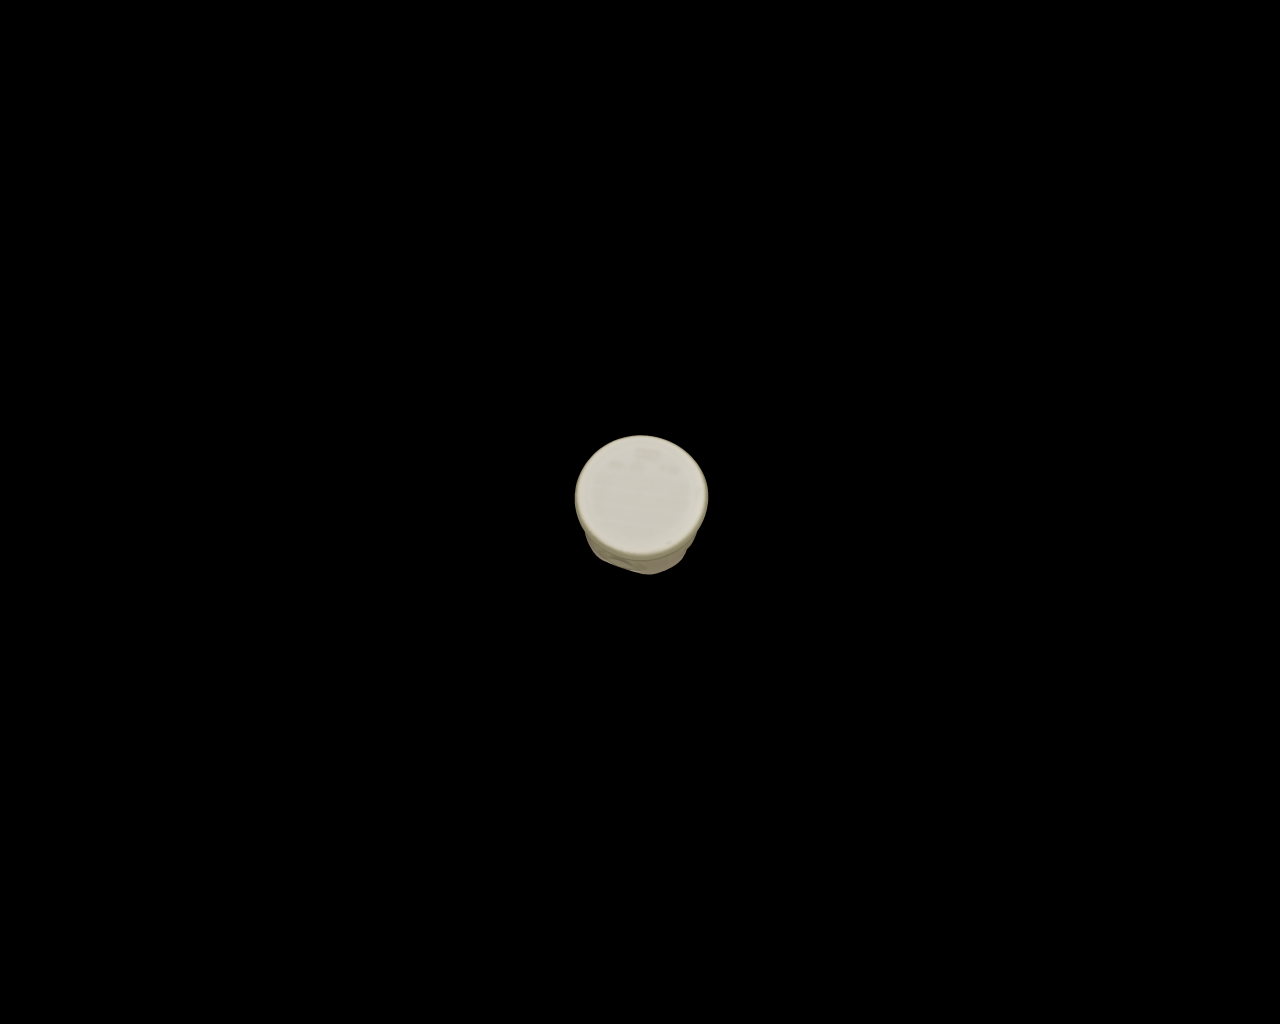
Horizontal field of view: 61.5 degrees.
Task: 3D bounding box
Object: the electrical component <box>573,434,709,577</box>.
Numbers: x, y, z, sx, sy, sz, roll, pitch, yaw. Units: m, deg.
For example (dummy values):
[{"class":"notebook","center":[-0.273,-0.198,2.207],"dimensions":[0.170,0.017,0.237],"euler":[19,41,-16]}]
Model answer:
[{"class":"electrical component","center":[0.001,-0.003,0.650],"dimensions":[0.080,0.080,0.051],"euler":[0,-21,0]}]
